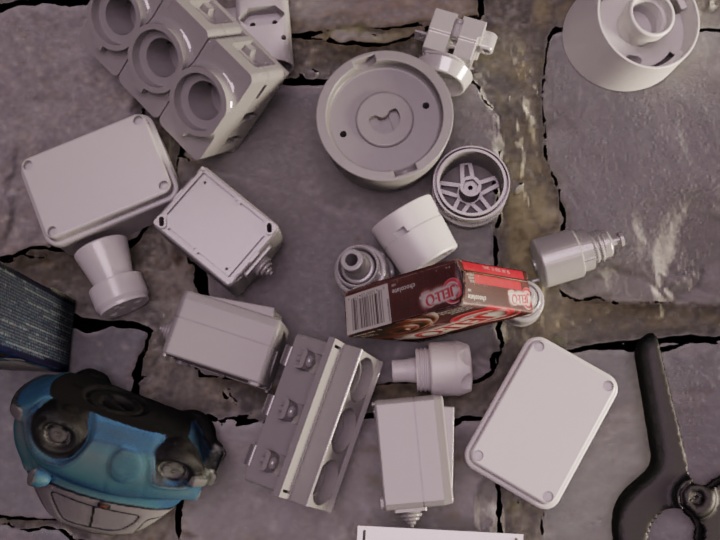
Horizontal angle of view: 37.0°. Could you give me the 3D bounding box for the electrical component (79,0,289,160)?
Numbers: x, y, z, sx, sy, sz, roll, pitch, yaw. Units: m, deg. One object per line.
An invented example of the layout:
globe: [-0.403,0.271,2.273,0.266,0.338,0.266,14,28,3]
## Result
electrical component: [-0.146,-0.173,0.867,0.150,0.062,0.089,46,120,10]

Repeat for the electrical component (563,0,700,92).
electrical component: [0.226,-0.201,0.891,0.099,0.064,0.099,2,80,-12]

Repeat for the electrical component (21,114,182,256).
electrical component: [-0.207,-0.069,0.871,0.113,0.057,0.078,-23,79,-3]

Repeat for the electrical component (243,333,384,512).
electrical component: [-0.037,0.115,0.823,0.063,0.079,0.121,14,79,27]

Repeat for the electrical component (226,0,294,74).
electrical component: [-0.098,-0.202,0.901,0.079,0.043,0.077,-6,78,1]

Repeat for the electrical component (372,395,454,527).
electrical component: [0.044,0.145,0.816,0.061,0.061,0.096,-5,78,1]

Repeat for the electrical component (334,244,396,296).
electrical component: [0.000,0.000,0.845,0.048,0.062,0.048,-3,75,12]

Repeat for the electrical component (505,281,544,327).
electrical component: [0.127,0.024,0.838,0.035,0.061,0.035,0,78,2]

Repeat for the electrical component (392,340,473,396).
electrical component: [0.056,0.077,0.839,0.062,0.043,0.043,-3,78,3]

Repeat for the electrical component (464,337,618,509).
electrical component: [0.136,0.117,0.821,0.078,0.057,0.113,30,81,7]

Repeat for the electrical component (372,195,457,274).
electrical component: [0.045,-0.026,0.855,0.055,0.055,0.047,-31,83,-4]

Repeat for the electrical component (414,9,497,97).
electrical component: [0.074,-0.178,0.889,0.066,0.048,0.055,17,72,6]

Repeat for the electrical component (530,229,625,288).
electrical component: [0.171,-0.014,0.854,0.078,0.040,0.040,-17,78,-1]

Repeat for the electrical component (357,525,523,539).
electrical component: [0.058,0.232,0.797,0.121,0.063,0.078,2,79,3]

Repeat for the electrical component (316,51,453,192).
electrical component: [0.020,-0.115,0.870,0.108,0.060,0.108,0,78,2]

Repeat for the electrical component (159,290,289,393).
electrical component: [-0.108,0.051,0.841,0.096,0.061,0.061,17,80,5]

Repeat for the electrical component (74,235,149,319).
electrical component: [-0.198,0.006,0.862,0.045,0.045,0.055,-24,79,-3]

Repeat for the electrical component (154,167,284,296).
electrical component: [-0.105,-0.025,0.856,0.096,0.061,0.061,39,82,9]
